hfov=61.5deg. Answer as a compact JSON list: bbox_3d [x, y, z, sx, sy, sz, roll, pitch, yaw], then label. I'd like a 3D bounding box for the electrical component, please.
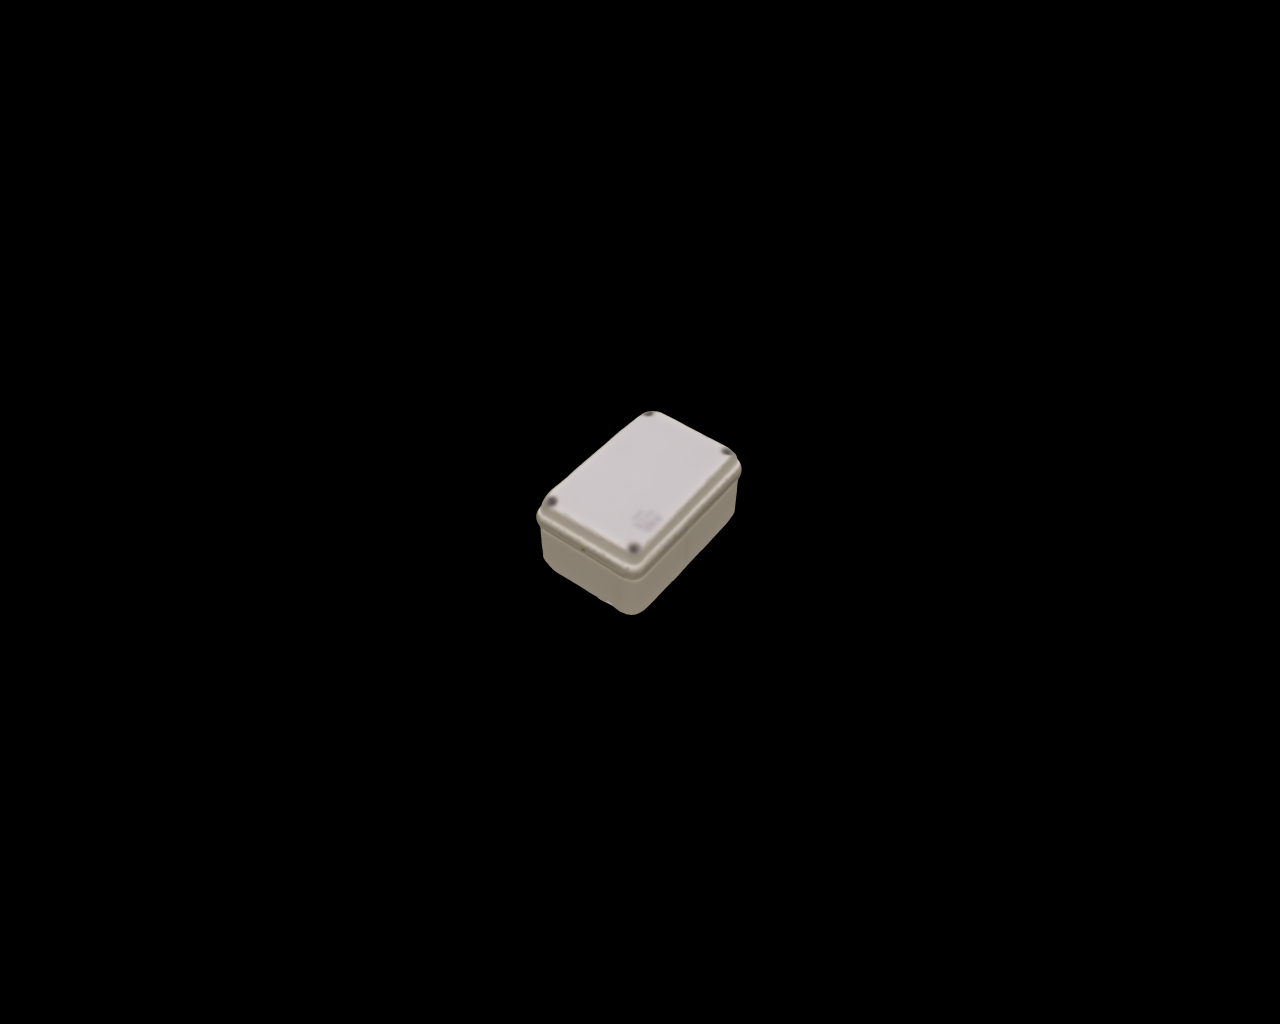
[{"bbox_3d":[0.001,-0.003,0.650,0.078,0.057,0.113,30,54,24],"label":"electrical component"}]
